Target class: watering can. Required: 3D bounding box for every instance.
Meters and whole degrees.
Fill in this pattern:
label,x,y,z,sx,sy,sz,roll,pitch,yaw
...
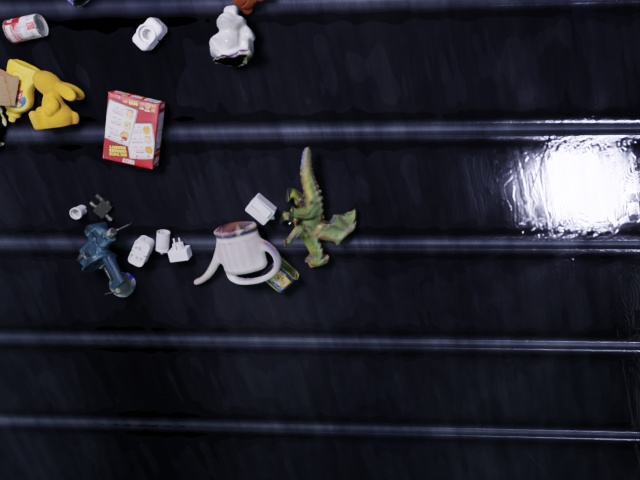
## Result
label,x,y,z,sx,sy,sz,roll,pitch,yaw
watering can,-0.299,0.052,1.733,0.347,0.105,0.222,-8,106,18

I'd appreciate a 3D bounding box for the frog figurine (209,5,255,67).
label,x,y,z,sx,sy,sz,roll,pitch,yaw
frog figurine,-0.263,-0.599,1.520,0.137,0.122,0.160,-13,82,20

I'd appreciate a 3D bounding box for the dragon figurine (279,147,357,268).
label,x,y,z,sx,sy,sz,roll,pitch,yaw
dragon figurine,0.005,-0.085,1.686,0.242,0.124,0.404,11,112,-19
